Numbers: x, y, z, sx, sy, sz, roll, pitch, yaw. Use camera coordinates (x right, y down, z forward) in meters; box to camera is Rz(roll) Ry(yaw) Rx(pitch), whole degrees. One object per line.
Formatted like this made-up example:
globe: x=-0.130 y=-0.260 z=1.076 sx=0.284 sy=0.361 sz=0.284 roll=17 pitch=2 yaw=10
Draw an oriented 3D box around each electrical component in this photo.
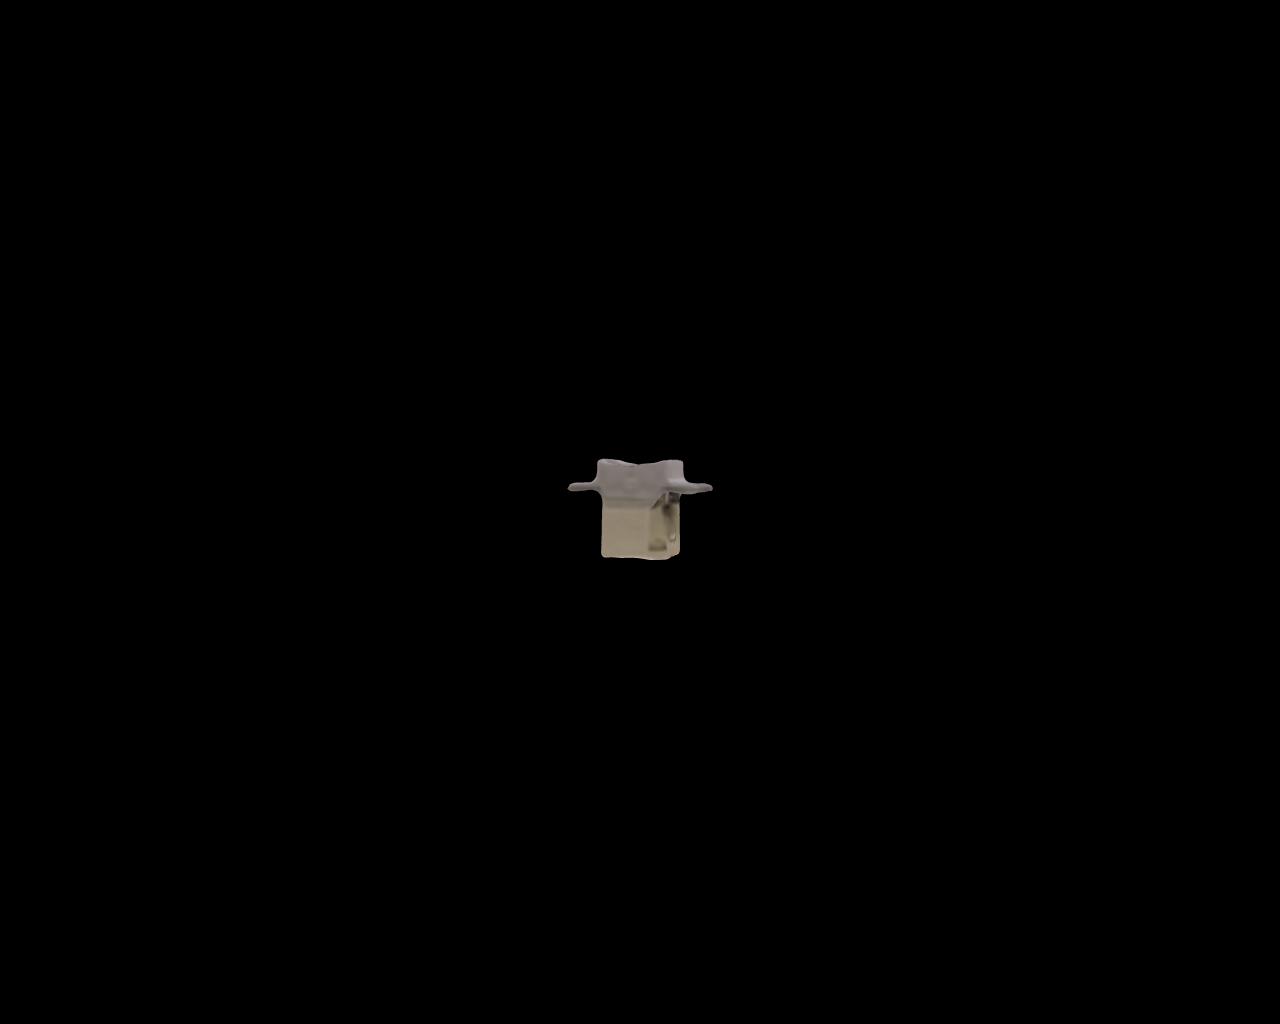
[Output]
electrical component: x=0.001 y=-0.003 z=0.650 sx=0.081 sy=0.063 sz=0.042 roll=1 pitch=4 yaw=20
